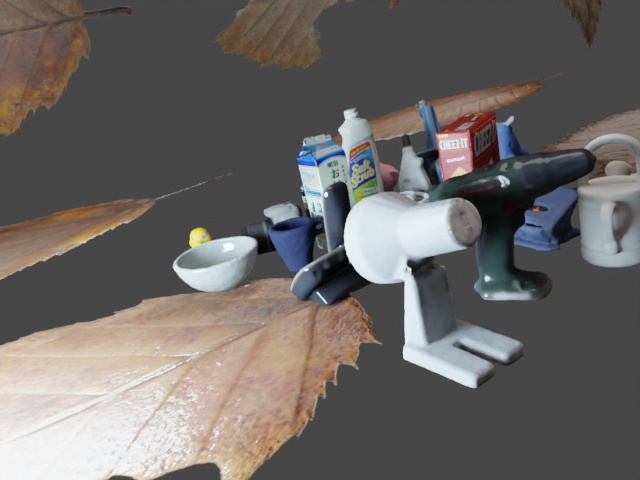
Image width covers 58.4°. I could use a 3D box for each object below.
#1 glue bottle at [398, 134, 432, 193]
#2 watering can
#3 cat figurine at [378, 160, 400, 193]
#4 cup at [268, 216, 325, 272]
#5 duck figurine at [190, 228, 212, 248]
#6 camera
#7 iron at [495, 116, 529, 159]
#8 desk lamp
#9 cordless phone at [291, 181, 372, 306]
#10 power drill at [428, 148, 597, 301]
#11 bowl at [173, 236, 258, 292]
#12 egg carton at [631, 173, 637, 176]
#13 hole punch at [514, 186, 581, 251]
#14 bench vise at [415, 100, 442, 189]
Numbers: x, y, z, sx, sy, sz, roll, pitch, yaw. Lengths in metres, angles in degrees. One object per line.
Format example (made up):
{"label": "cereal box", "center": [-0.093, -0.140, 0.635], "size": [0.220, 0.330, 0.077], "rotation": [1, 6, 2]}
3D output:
{"label": "glue bottle", "center": [0.210, -0.158, 1.312], "size": [0.078, 0.173, 0.037], "rotation": [-4, 21, 25]}
{"label": "watering can", "center": [0.446, -0.069, 0.875], "size": [0.100, 0.194, 0.173], "rotation": [-8, 20, 12]}
{"label": "cat figurine", "center": [0.152, -0.145, 1.400], "size": [0.067, 0.118, 0.127], "rotation": [-17, 19, -11]}
{"label": "cup", "center": [-0.034, 0.008, 1.117], "size": [0.118, 0.095, 0.091], "rotation": [-16, 19, -9]}
{"label": "duck figurine", "center": [-0.256, 0.013, 1.259], "size": [0.077, 0.086, 0.104], "rotation": [-12, 19, 3]}
{"label": "camera", "center": [-0.103, -0.026, 1.250], "size": [0.137, 0.101, 0.143], "rotation": [-15, 19, -7]}
{"label": "iron", "center": [0.392, -0.239, 1.475], "size": [0.257, 0.141, 0.119], "rotation": [2, 24, 36]}
{"label": "desk lamp", "center": [0.138, 0.044, 0.721], "size": [0.118, 0.214, 0.202], "rotation": [-25, 22, -31]}
{"label": "cordless phone", "center": [0.009, 0.003, 0.964], "size": [0.093, 0.185, 0.148], "rotation": [8, 28, 45]}
{"label": "power drill", "center": [0.277, -0.021, 0.825], "size": [0.228, 0.209, 0.076], "rotation": [-2, 22, 27]}
{"label": "bowl", "center": [-0.194, 0.055, 1.117], "size": [0.167, 0.075, 0.167], "rotation": [-11, 19, 4]}
{"label": "egg carton", "center": [0.574, -0.076, 1.008], "size": [0.150, 0.069, 0.107], "rotation": [-8, 20, 13]}
{"label": "hole punch", "center": [0.387, -0.041, 0.992], "size": [0.101, 0.091, 0.108], "rotation": [-22, 21, -26]}
{"label": "bench vise", "center": [0.292, -0.227, 1.386], "size": [0.122, 0.220, 0.206], "rotation": [-20, 20, -20]}
